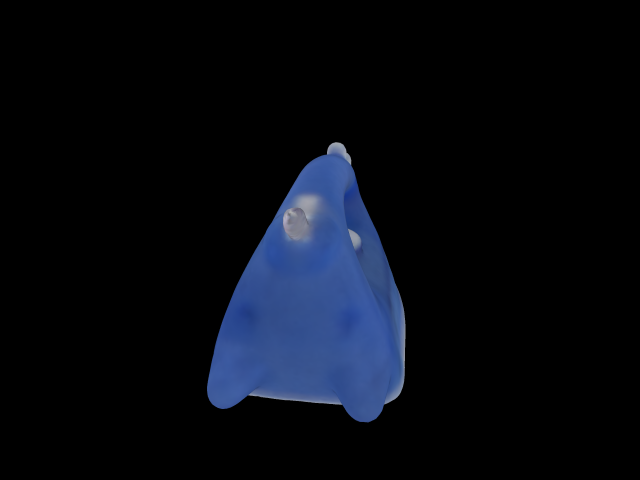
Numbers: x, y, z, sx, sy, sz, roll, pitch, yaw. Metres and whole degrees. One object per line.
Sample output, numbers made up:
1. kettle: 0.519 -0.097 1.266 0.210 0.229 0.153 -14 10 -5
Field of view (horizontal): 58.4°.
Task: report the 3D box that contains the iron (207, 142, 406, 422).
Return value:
1. iron: 0.004 0.001 0.400 0.118 0.141 0.258 3 26 7
